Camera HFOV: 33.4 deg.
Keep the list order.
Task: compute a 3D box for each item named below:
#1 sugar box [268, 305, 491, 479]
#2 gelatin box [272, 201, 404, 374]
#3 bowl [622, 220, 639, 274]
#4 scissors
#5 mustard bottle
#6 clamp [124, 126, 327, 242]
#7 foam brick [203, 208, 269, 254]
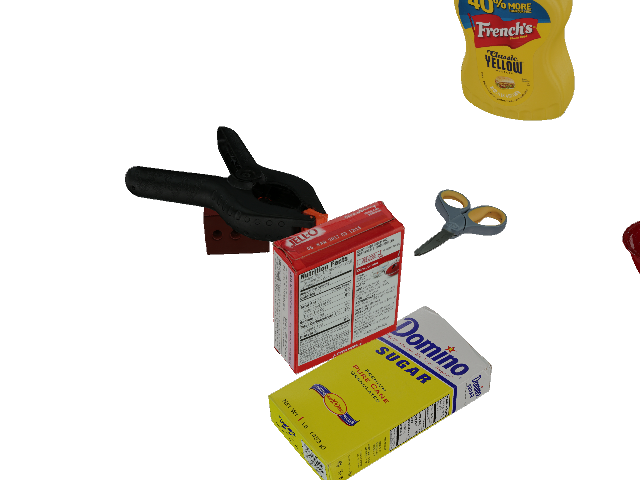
[{"bbox_3d":[0.053,0.132,0.930,0.176,0.048,0.093,-30,50,-21],"label":"sugar box"},{"bbox_3d":[0.009,0.027,0.621,0.073,0.089,0.030,-22,47,-23],"label":"gelatin box"},{"bbox_3d":[0.406,0.026,1.150,0.162,0.055,0.162,-2,24,1],"label":"bowl"},{"bbox_3d":[0.139,-0.023,1.221,0.201,0.016,0.096,-12,40,-46],"label":"scissors"},{"bbox_3d":[0.159,-0.187,0.882,0.096,0.058,0.191,18,-34,26],"label":"mustard bottle"},{"bbox_3d":[-0.072,-0.038,0.859,0.120,0.039,0.172,-29,44,-31],"label":"clamp"},{"bbox_3d":[-0.101,-0.018,1.288,0.078,0.053,0.051,-3,28,-1],"label":"foam brick"}]
